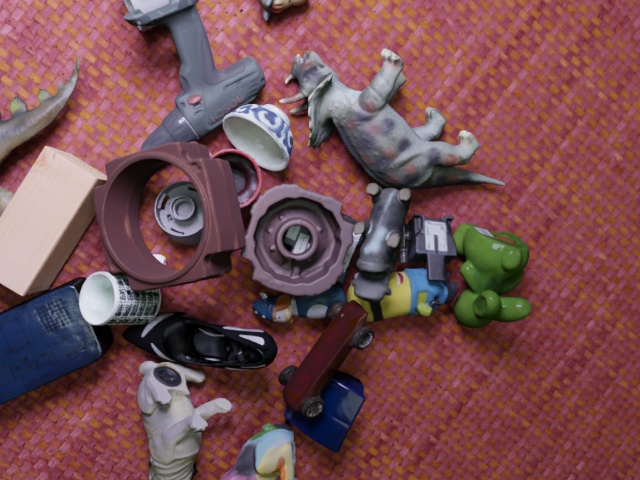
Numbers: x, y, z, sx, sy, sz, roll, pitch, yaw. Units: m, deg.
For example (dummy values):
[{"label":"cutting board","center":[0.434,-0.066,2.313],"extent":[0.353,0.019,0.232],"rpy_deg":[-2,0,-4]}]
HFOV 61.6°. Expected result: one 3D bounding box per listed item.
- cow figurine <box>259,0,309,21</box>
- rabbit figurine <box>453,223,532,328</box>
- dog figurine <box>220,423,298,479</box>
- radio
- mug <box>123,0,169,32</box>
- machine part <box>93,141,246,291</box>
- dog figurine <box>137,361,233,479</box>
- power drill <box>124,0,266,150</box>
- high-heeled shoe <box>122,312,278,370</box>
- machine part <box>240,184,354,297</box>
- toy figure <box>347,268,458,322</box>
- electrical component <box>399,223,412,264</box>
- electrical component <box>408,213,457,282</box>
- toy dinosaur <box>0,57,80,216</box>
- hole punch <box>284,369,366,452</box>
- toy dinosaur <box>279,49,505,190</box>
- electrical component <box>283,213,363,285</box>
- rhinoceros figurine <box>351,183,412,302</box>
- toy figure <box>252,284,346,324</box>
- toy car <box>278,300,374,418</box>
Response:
[{"label":"cow figurine","center":[-0.096,-0.436,0.836],"extent":[0.195,0.085,0.127],"rpy_deg":[33,84,-10]},{"label":"rabbit figurine","center":[0.286,0.078,0.898],"extent":[0.121,0.159,0.170],"rpy_deg":[10,109,-17]},{"label":"dog figurine","center":[-0.144,0.407,0.888],"extent":[0.219,0.108,0.191],"rpy_deg":[-6,96,-3]},{"label":"radio","center":[-0.457,0.165,0.851],"extent":[0.230,0.073,0.131],"rpy_deg":[-25,97,-2]},{"label":"mug","center":[-0.244,-0.383,0.817],"extent":[0.107,0.109,0.080],"rpy_deg":[-31,91,-16]},{"label":"machine part","center":[-0.222,-0.032,0.787],"extent":[0.201,0.087,0.201],"rpy_deg":[-11,89,21]},{"label":"dog figurine","center":[-0.259,0.312,0.878],"extent":[0.172,0.121,0.190],"rpy_deg":[41,109,25]},{"label":"power drill","center":[-0.208,-0.250,0.810],"extent":[0.232,0.086,0.207],"rpy_deg":[-30,121,-9]},{"label":"high-heeled shoe","center":[-0.192,0.167,0.842],"extent":[0.249,0.145,0.086],"rpy_deg":[1,94,-8]},{"label":"machine part","center":[-0.036,0.000,0.834],"extent":[0.179,0.056,0.179],"rpy_deg":[-1,96,-7]},{"label":"toy figure","center":[0.136,0.093,0.905],"extent":[0.180,0.082,0.089],"rpy_deg":[-1,94,-9]},{"label":"electrical component","center":[0.123,-0.007,0.906],"extent":[0.063,0.021,0.094],"rpy_deg":[-2,88,35]},{"label":"electrical component","center":[0.189,0.017,0.898],"extent":[0.075,0.047,0.119],"rpy_deg":[1,69,-7]},{"label":"toy dinosaur","center":[-0.549,-0.115,0.805],"extent":[0.471,0.105,0.198],"rpy_deg":[-28,93,-8]},{"label":"hole punch","center":[0.009,0.276,0.903],"extent":[0.116,0.092,0.142],"rpy_deg":[26,95,-4]},{"label":"toy dinosaur","center":[0.114,-0.159,0.870],"extent":[0.404,0.131,0.192],"rpy_deg":[42,102,-12]},{"label":"electrical component","center":[-0.002,-0.003,0.893],"extent":[0.134,0.058,0.115],"rpy_deg":[24,90,-7]},{"label":"rhinoceros figurine","center":[0.093,0.002,0.842],"extent":[0.073,0.112,0.190],"rpy_deg":[12,73,12]},{"label":"toy figure","center":[-0.035,0.107,0.896],"extent":[0.154,0.058,0.064],"rpy_deg":[-11,106,-6]},{"label":"toy car","center":[0.012,0.188,0.858],"extent":[0.053,0.089,0.202],"rpy_deg":[31,96,-42]}]
